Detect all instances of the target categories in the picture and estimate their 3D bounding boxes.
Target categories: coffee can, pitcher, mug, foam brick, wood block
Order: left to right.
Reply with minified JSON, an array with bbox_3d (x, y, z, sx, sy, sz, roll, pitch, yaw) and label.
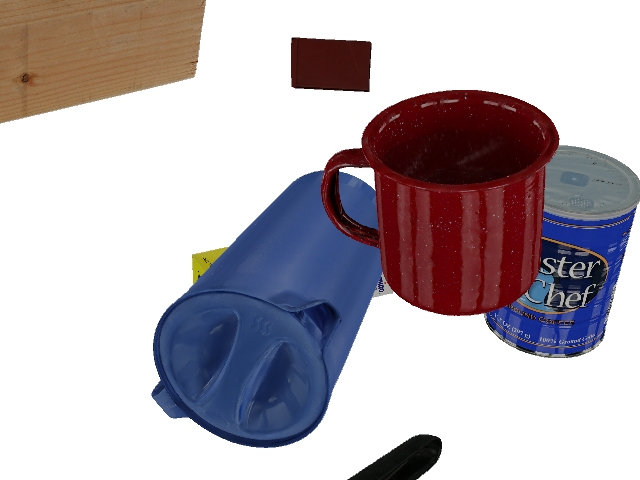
[{"bbox_3d":[-0.203,-0.165,0.836,0.205,0.091,0.090,-20,51,-34],"label":"wood block"},{"bbox_3d":[-0.030,0.044,0.844,0.149,0.145,0.242,12,31,14],"label":"pitcher"},{"bbox_3d":[0.010,-0.180,1.091,0.078,0.051,0.053,2,11,-7],"label":"foam brick"},{"bbox_3d":[0.057,-0.018,0.532,0.117,0.081,0.093,4,37,13],"label":"mug"},{"bbox_3d":[0.192,0.009,0.860,0.103,0.140,0.103,2,34,-2],"label":"coffee can"}]

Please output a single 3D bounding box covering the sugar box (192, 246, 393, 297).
[{"bbox_3d":[-0.026,0.032,1.032,0.176,0.048,0.093,-15,34,-22],"label":"sugar box"}]

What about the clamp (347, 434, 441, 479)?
[{"bbox_3d":[-0.007,0.181,0.646,0.210,0.036,0.164,-5,28,4],"label":"clamp"}]
